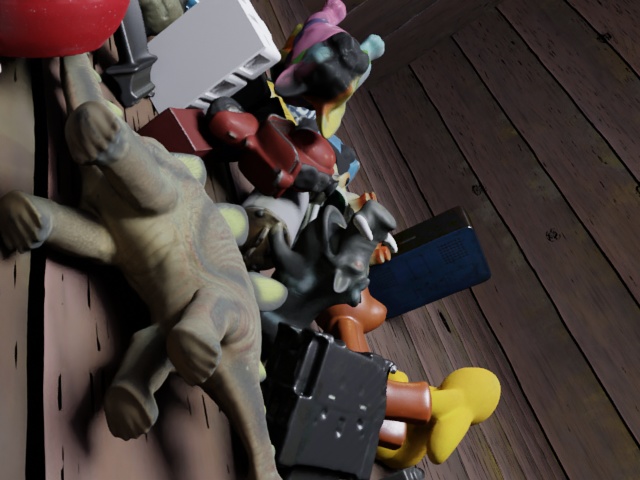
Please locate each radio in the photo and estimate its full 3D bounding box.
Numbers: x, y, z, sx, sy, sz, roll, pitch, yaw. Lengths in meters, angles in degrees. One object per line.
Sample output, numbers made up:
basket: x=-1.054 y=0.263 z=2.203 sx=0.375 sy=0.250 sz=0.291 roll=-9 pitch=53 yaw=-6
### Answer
radio: x=0.185 y=0.047 z=0.980 sx=0.131 sy=0.230 sz=0.073 roll=55 pitch=21 yaw=-28

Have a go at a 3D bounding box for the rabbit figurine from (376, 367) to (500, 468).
rabbit figurine: x=0.142 y=0.210 z=0.679 sx=0.122 sy=0.173 sz=0.162 roll=68 pitch=14 yaw=14

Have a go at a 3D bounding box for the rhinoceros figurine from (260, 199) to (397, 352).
rhinoceros figurine: x=-0.006 y=0.033 z=0.538 sx=0.073 sy=0.190 sz=0.112 roll=31 pitch=14 yaw=-51

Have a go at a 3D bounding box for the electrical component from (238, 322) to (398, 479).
electrical component: x=0.000 y=0.150 z=0.457 sx=0.114 sy=0.058 sz=0.134 roll=28 pitch=72 yaw=-37

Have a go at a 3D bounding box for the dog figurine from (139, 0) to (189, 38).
dog figurine: x=-0.236 y=-0.295 z=0.612 sx=0.172 sy=0.121 sz=0.190 roll=-56 pitch=149 yaw=-29

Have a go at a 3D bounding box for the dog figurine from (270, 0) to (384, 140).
dog figurine: x=-0.009 y=-0.199 z=0.672 sx=0.108 sy=0.191 sz=0.219 roll=43 pitch=42 yaw=-20

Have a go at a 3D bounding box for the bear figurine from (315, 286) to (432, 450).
bear figurine: x=0.046 y=0.118 z=0.610 sx=0.132 sy=0.120 sz=0.196 roll=14 pitch=47 yaw=-6

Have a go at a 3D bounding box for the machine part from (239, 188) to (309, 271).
machine part: x=-0.061 y=-0.029 z=0.665 sx=0.079 sy=0.079 sz=0.243 roll=55 pitch=16 yaw=-15

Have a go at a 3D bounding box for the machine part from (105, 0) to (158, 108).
machine part: x=-0.202 y=-0.214 z=0.563 sx=0.084 sy=0.039 sz=0.138 roll=-68 pitch=156 yaw=-64

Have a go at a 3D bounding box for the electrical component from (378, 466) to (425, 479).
electrical component: x=0.079 y=0.266 z=0.583 sx=0.094 sy=0.063 sz=0.021 roll=30 pitch=34 yaw=-58

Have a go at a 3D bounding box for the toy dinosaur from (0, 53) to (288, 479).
toy dinosaur: x=-0.131 y=-0.017 z=0.415 sx=0.471 sy=0.105 sz=0.198 roll=63 pitch=11 yaw=12

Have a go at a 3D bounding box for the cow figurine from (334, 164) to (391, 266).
cow figurine: x=0.035 y=-0.041 z=0.923 sx=0.085 sy=0.127 sz=0.194 roll=-24 pitch=98 yaw=-72

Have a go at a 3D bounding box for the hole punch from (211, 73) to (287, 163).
hole punch: x=-0.101 y=-0.157 z=0.698 sx=0.092 sy=0.116 sz=0.142 roll=46 pitch=18 yaw=-50

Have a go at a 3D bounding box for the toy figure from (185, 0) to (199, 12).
toy figure: x=-0.171 y=-0.305 z=0.790 sx=0.180 sy=0.089 sz=0.082 roll=48 pitch=25 yaw=-43

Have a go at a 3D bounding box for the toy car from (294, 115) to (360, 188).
toy car: x=-0.015 y=-0.157 z=1.000 sx=0.161 sy=0.109 sz=0.103 roll=38 pitch=0 yaw=-25

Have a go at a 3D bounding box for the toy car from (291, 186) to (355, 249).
toy car: x=-0.002 y=-0.002 z=0.756 sx=0.073 sy=0.056 sz=0.202 roll=39 pitch=47 yaw=-29

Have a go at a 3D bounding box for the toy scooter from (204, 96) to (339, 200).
toy scooter: x=-0.038 y=-0.089 z=0.607 sx=0.183 sy=0.075 sz=0.135 roll=17 pitch=28 yaw=-44

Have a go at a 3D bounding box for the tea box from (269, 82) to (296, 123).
tea box: x=-0.104 y=-0.200 z=0.846 sx=0.098 sy=0.068 sz=0.169 roll=61 pitch=15 yaw=1
